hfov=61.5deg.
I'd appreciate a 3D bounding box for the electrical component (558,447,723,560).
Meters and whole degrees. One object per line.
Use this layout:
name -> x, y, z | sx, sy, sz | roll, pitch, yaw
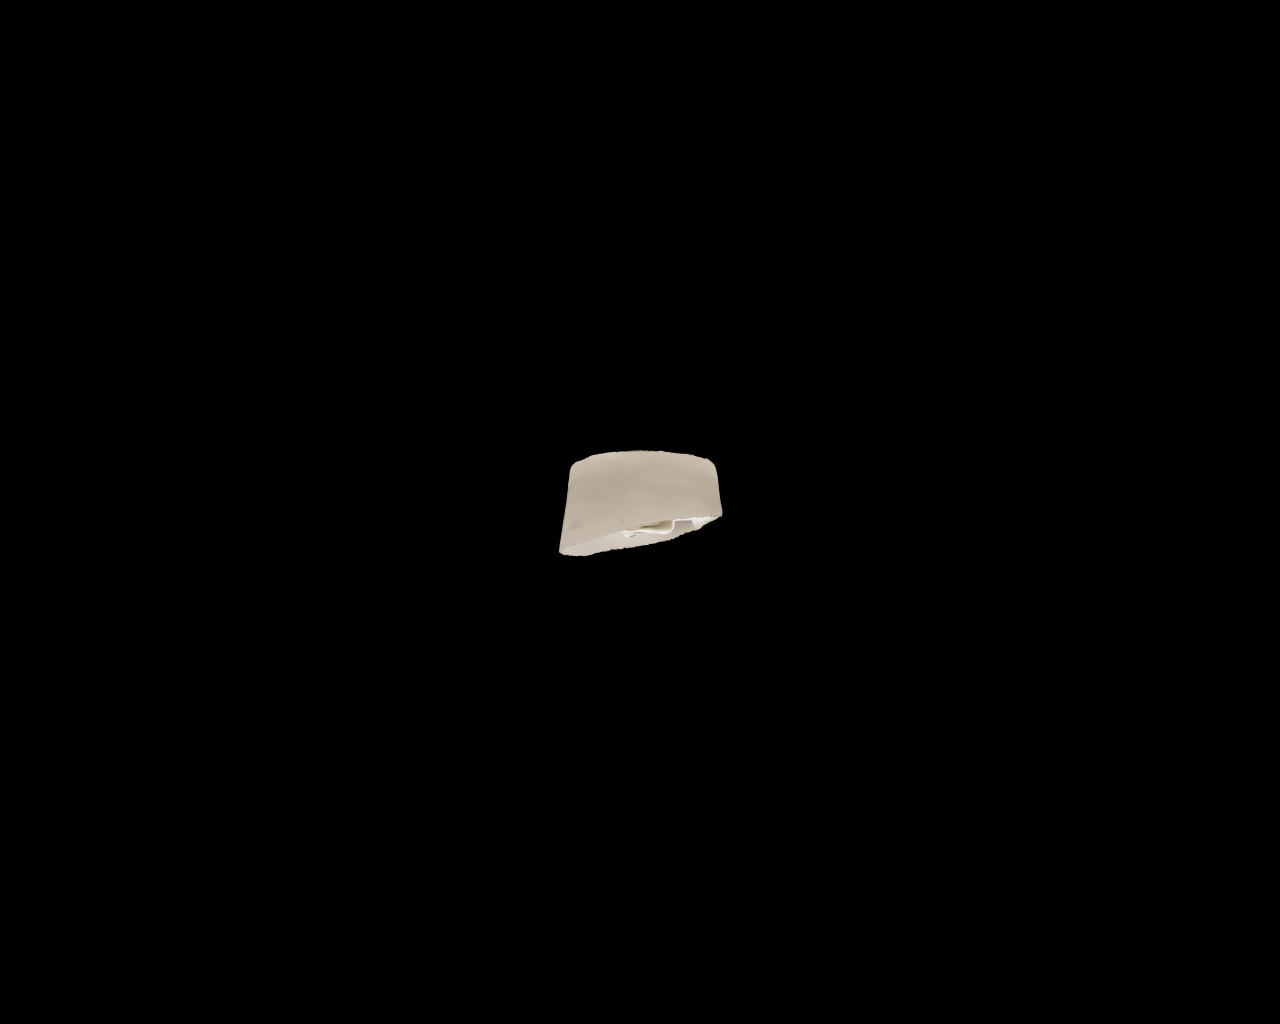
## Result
electrical component -> 0.001, -0.003, 0.650 | 0.099, 0.064, 0.099 | 0, -12, 0
